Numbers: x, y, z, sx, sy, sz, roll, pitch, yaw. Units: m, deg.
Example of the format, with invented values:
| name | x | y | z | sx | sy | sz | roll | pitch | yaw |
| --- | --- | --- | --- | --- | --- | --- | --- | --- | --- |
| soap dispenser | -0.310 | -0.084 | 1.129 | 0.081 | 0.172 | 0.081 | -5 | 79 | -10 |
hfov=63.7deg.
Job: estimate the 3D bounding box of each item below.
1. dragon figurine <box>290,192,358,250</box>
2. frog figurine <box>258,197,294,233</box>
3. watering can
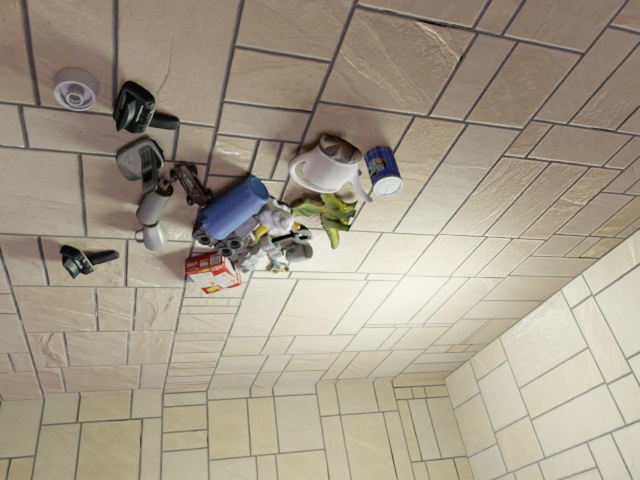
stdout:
| name | x | y | z | sx | sy | sz | roll | pitch | yaw |
| --- | --- | --- | --- | --- | --- | --- | --- | --- | --- |
| dragon figurine | 0.006 | -0.098 | 1.946 | 0.242 | 0.125 | 0.401 | 16 | 139 | -7 |
| frog figurine | -0.150 | -0.068 | 1.846 | 0.122 | 0.163 | 0.135 | -31 | 136 | 5 |
| watering can | 0.069 | -0.231 | 1.723 | 0.346 | 0.106 | 0.220 | 15 | 138 | -22 |
